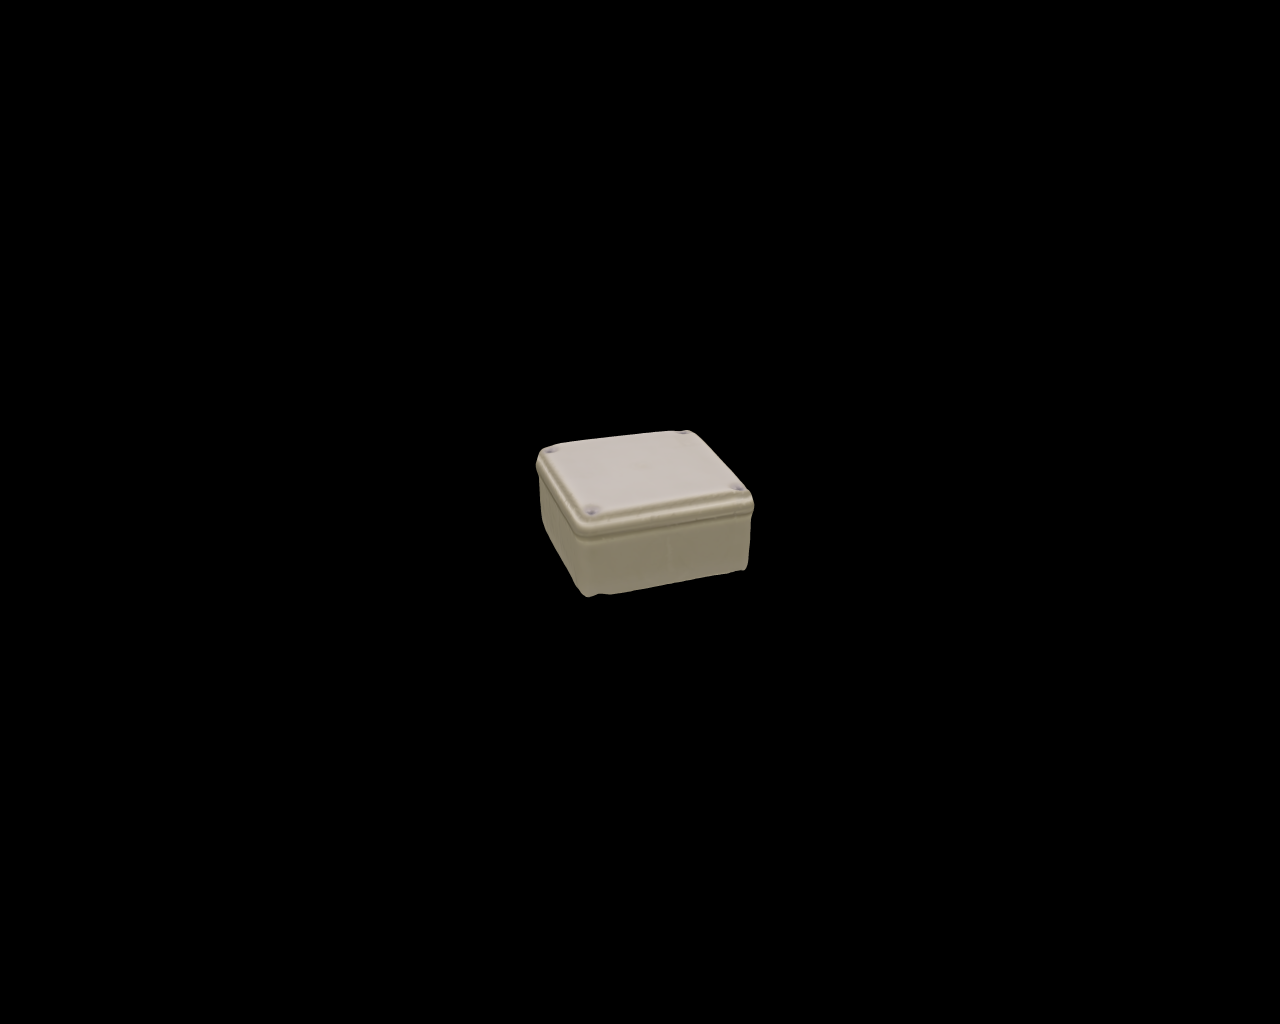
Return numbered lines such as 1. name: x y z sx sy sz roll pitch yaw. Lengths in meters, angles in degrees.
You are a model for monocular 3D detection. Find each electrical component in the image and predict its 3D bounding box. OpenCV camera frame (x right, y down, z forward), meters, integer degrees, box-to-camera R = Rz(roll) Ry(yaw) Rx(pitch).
1. electrical component: 0.001 -0.003 0.650 0.109 0.056 0.109 -8 28 -16
